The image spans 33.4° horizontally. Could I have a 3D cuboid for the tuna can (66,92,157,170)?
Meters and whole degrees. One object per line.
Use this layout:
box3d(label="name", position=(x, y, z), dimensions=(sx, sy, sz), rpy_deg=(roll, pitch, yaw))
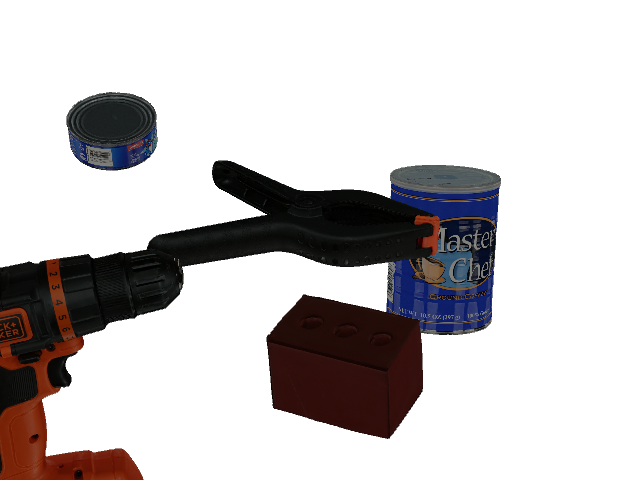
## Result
box3d(label="tuna can", position=(-0.201, -0.106, 1.035), dimensions=(0.086, 0.034, 0.086), rpy_deg=(2, 42, -2))

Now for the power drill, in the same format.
box3d(label="power drill", position=(-0.170, 0.099, 0.706), dimensions=(0.184, 0.188, 0.057), rpy_deg=(-11, 25, -7))

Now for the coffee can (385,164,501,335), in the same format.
box3d(label="coffee can", position=(0.115, 0.006, 1.009), dimensions=(0.103, 0.140, 0.103), rpy_deg=(1, 15, 0))

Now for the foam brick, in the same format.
box3d(label="foam brick", position=(0.015, 0.073, 0.622), dimensions=(0.078, 0.051, 0.052), rpy_deg=(11, 31, 23))

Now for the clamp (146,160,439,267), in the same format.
box3d(label="clamp", position=(-0.014, -0.019, 0.826), dimensions=(0.210, 0.036, 0.164), rpy_deg=(3, 28, 6))
